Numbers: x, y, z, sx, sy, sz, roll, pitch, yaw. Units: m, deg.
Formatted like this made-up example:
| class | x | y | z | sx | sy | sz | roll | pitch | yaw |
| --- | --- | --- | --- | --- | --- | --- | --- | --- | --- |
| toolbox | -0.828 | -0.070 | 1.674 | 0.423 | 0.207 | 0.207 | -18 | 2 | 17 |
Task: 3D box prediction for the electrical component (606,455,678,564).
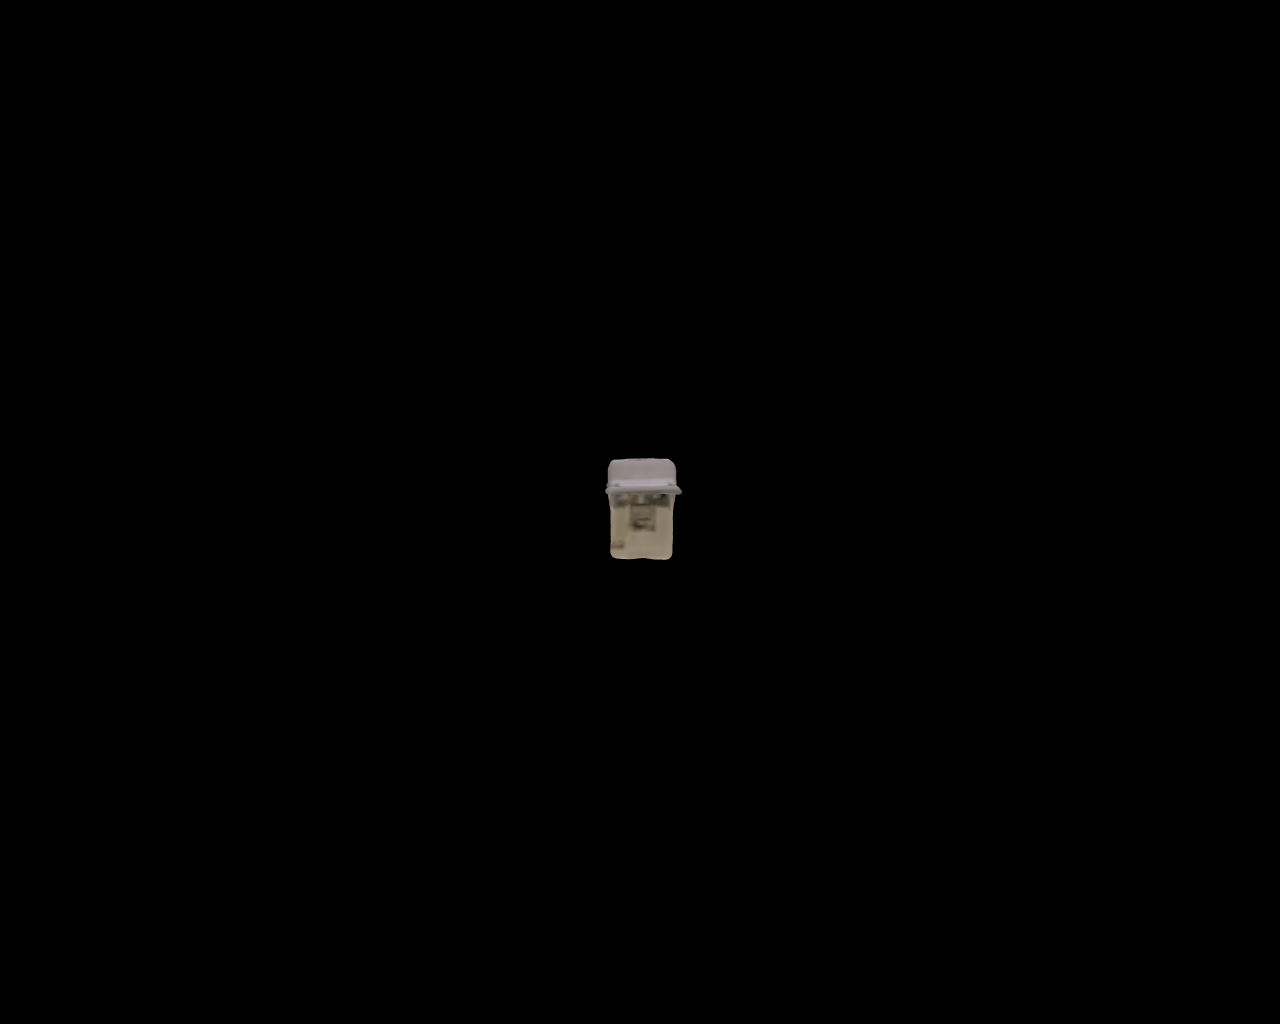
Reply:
| class | x | y | z | sx | sy | sz | roll | pitch | yaw |
| --- | --- | --- | --- | --- | --- | --- | --- | --- | --- |
| electrical component | 0.001 | -0.003 | 0.650 | 0.042 | 0.063 | 0.081 | 0 | 5 | 0 |
